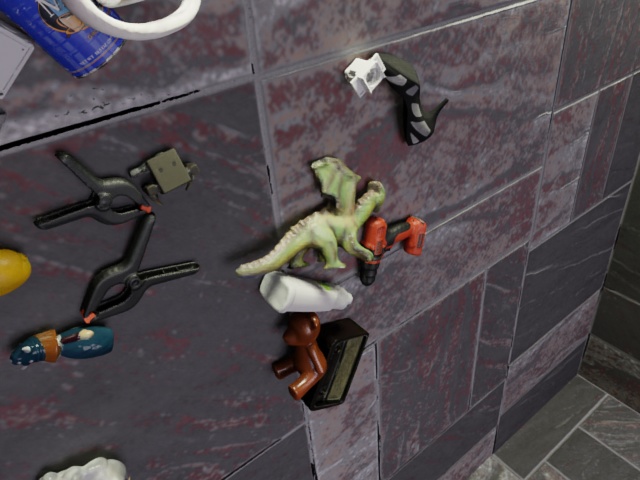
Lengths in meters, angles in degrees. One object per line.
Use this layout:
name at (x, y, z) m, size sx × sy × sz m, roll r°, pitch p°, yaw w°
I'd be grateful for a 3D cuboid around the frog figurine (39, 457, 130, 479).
frog figurine at (-0.458, 0.483, 0.994) m, size 0.159 × 0.125 × 0.135 m, roll 21°, pitch 111°, yaw -10°

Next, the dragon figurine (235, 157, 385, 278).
dragon figurine at (0.003, -0.055, 1.101) m, size 0.412 × 0.122 × 0.241 m, roll -6°, pitch 100°, yaw -41°

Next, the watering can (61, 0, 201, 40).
watering can at (-0.221, -0.389, 0.668) m, size 0.221 × 0.103 × 0.355 m, roll 63°, pitch 38°, yaw -23°
